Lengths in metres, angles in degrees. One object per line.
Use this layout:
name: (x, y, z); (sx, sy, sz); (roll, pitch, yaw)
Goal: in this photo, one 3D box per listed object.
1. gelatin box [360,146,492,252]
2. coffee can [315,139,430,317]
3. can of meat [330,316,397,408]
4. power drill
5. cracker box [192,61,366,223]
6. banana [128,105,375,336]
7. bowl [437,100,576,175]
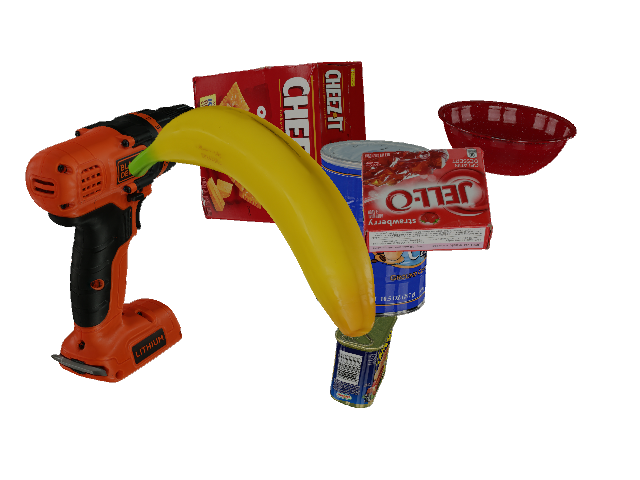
gelatin box: (0.074, -0.029, 0.757); (0.089, 0.073, 0.030); (-2, -37, 3)
coffee can: (0.049, -0.013, 0.975); (0.103, 0.140, 0.103); (2, 17, -1)
can of meat: (0.049, 0.134, 1.243); (0.057, 0.084, 0.102); (13, 26, 12)
power drill: (-0.144, -0.002, 0.806); (0.057, 0.188, 0.184); (11, 23, 27)
cracker box: (-0.047, -0.102, 1.139); (0.071, 0.164, 0.214); (-9, 9, -40)
banana: (-0.030, -0.026, 0.580); (0.037, 0.070, 0.198); (-3, 30, -47)
bowl: (0.214, -0.117, 1.251); (0.162, 0.055, 0.162); (5, 23, -2)
